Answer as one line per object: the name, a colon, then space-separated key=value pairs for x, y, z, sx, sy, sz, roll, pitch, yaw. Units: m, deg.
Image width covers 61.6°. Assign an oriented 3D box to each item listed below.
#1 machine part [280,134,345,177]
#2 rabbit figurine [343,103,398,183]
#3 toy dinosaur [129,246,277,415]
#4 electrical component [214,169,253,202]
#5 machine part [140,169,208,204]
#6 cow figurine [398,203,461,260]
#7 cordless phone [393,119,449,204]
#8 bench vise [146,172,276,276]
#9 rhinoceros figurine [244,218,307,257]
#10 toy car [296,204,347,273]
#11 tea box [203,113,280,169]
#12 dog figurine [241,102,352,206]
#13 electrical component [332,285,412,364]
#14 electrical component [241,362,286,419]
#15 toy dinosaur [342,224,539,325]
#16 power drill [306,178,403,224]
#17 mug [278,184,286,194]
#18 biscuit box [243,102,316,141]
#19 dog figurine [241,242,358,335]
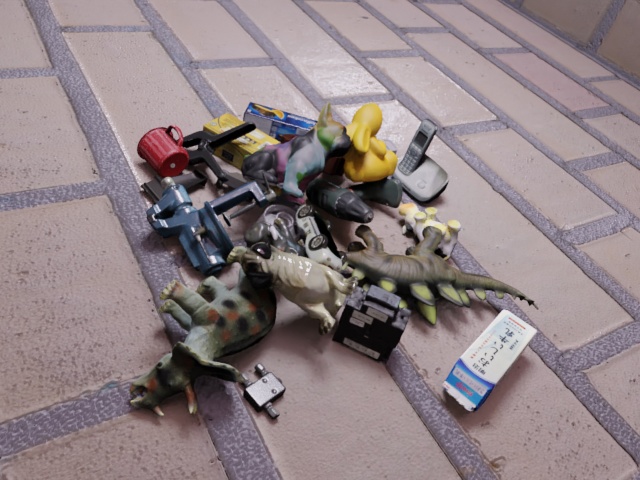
machine part: x=-0.016 y=-0.210 z=1.328 sx=0.179 sy=0.056 sz=0.179 roll=18 pitch=17 yaw=-6
rabbit figurine: x=0.096 y=-0.224 z=1.226 sx=0.122 sy=0.173 sz=0.162 roll=19 pitch=23 yaw=33
toy dinosaur: x=-0.148 y=0.130 z=0.921 sx=0.192 sy=0.131 sz=0.405 roll=47 pitch=39 yaw=7
electrical component: x=-0.193 y=-0.126 z=1.229 sx=0.102 sy=0.045 sz=0.078 roll=24 pitch=13 yaw=3
machine part: x=-0.317 y=-0.120 z=1.183 sx=0.139 sy=0.039 sz=0.084 roll=-24 pitch=50 yaw=-35
cow figurine: x=0.245 y=-0.022 z=1.241 sx=0.068 sy=0.098 sz=0.168 roll=-17 pitch=33 yaw=-26
cordless phone: x=0.276 y=-0.201 z=1.363 sx=0.089 sy=0.184 sz=0.147 roll=-15 pitch=50 yaw=-37
bench vise: x=-0.207 y=-0.055 z=1.065 sx=0.241 sy=0.128 sz=0.224 roll=-29 pitch=64 yaw=-11
rhinoceros figurine: x=-0.077 y=0.022 z=1.023 sx=0.190 sy=0.073 sz=0.112 roll=42 pitch=18 yaw=-48
toy car: x=-0.002 y=-0.003 z=1.079 sx=0.073 sy=0.056 sz=0.202 roll=40 pitch=16 yaw=-33
tea box: x=-0.197 y=-0.235 z=1.325 sx=0.170 sy=0.068 sz=0.098 roll=32 pitch=43 yaw=17
dog figurine: x=-0.044 y=-0.192 z=1.133 sx=0.192 sy=0.108 sz=0.219 roll=24 pitch=79 yaw=11
electrical component: x=0.096 y=0.146 z=0.964 sx=0.115 sy=0.134 sz=0.058 roll=24 pitch=40 yaw=6
electrical component: x=-0.089 y=0.246 z=0.877 sx=0.063 sy=0.021 sz=0.094 roll=-25 pitch=56 yaw=-38
toy dinosaur: x=0.209 y=0.074 z=1.110 sx=0.472 sy=0.105 sz=0.199 roll=3 pitch=50 yaw=-3
power drill: x=0.094 y=-0.093 z=1.230 sx=0.207 sy=0.085 sz=0.232 roll=-21 pitch=30 yaw=-36
mug: x=-0.085 y=-0.138 z=1.246 sx=0.107 sy=0.110 sz=0.081 roll=12 pitch=54 yaw=-63
biscuit box: x=-0.103 y=-0.304 z=1.437 sx=0.203 sy=0.059 sz=0.063 roll=15 pitch=42 yaw=-3
dog figurine: x=-0.041 y=0.069 z=0.952 sx=0.191 sy=0.172 sz=0.121 roll=31 pitch=76 yaw=4
